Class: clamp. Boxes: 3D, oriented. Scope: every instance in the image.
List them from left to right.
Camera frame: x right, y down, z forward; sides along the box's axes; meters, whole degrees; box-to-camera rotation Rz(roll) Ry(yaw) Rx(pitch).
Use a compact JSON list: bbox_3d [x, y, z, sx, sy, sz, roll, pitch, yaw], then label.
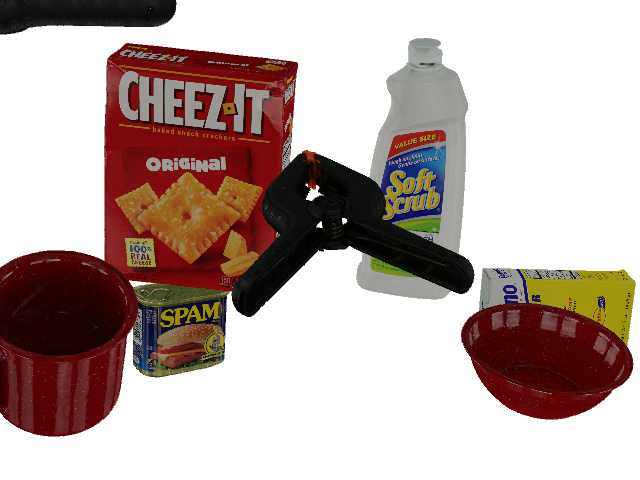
[{"bbox_3d":[-0.174,-0.140,0.603,0.171,0.039,0.120,-6,23,-14],"label":"clamp"},{"bbox_3d":[0.018,-0.011,0.789,0.164,0.036,0.210,-1,30,-3],"label":"clamp"}]

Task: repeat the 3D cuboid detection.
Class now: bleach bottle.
[{"bbox_3d":[0.088,-0.069,1.024,0.103,0.251,0.068,8,28,16],"label":"bleach bottle"}]

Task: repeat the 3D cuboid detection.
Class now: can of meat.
[{"bbox_3d":[-0.147,0.090,1.119,0.101,0.084,0.058,-7,19,-33],"label":"can of meat"}]

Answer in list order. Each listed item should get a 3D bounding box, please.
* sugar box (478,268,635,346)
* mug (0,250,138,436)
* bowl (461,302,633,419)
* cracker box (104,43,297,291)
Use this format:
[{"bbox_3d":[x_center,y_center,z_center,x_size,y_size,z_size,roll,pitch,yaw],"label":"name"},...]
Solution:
[{"bbox_3d":[0.280,0.083,1.277,0.176,0.093,0.048,0,18,-5],"label":"sugar box"},{"bbox_3d":[-0.171,0.071,0.653,0.093,0.082,0.117,37,46,25],"label":"mug"},{"bbox_3d":[0.212,0.122,1.019,0.162,0.055,0.162,4,27,-2],"label":"bowl"},{"bbox_3d":[-0.113,-0.063,0.985,0.164,0.214,0.072,7,23,4],"label":"cracker box"}]
